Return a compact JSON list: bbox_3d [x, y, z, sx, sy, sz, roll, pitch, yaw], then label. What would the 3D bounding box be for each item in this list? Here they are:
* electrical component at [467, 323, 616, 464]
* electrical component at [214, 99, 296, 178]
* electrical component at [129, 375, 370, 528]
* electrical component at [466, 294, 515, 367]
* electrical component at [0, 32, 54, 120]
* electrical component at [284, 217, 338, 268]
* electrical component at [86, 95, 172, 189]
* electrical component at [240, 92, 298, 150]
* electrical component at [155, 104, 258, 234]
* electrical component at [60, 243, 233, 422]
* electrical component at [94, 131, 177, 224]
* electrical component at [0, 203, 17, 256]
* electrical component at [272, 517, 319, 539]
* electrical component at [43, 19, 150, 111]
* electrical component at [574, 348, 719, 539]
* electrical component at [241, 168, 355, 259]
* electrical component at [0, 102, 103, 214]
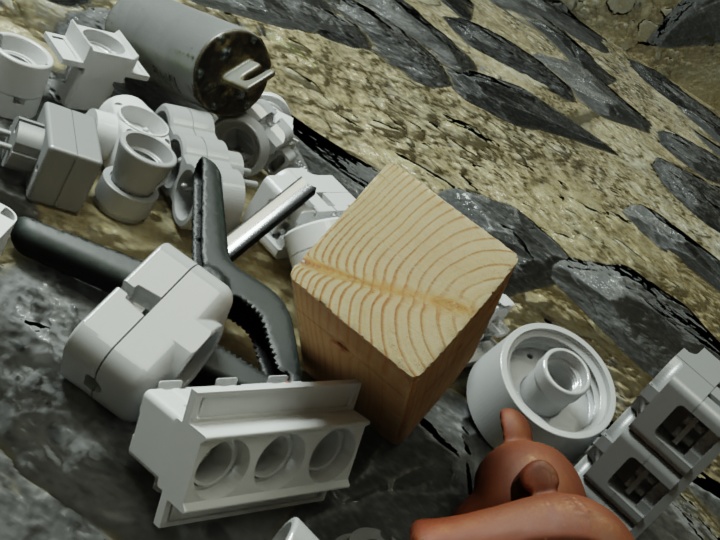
[{"bbox_3d":[0.143,0.091,0.817,0.108,0.060,0.108,13,52,-17],"label":"electrical component"},{"bbox_3d":[-0.099,-0.114,0.945,0.078,0.058,0.057,49,27,-2],"label":"electrical component"},{"bbox_3d":[-0.063,0.095,0.608,0.121,0.078,0.063,3,20,-47],"label":"electrical component"},{"bbox_3d":[0.067,0.039,0.861,0.078,0.063,0.121,47,29,26],"label":"electrical component"},{"bbox_3d":[-0.269,-0.151,0.831,0.055,0.047,0.055,26,26,-14],"label":"electrical component"},{"bbox_3d":[0.000,0.000,0.869,0.138,0.052,0.073,-4,75,-55],"label":"electrical component"},{"bbox_3d":[-0.193,-0.103,0.837,0.079,0.044,0.077,12,33,-36],"label":"electrical component"},{"bbox_3d":[-0.090,-0.136,1.012,0.066,0.048,0.055,24,35,-17],"label":"electrical component"},{"bbox_3d":[-0.118,-0.079,0.864,0.074,0.052,0.138,8,34,-32],"label":"electrical component"},{"bbox_3d":[-0.120,0.039,0.630,0.059,0.053,0.095,35,52,5],"label":"electrical component"},{"bbox_3d":[-0.166,-0.068,0.793,0.045,0.055,0.045,26,26,-14],"label":"electrical component"},{"bbox_3d":[-0.249,-0.004,0.586,0.078,0.057,0.113,29,26,-8],"label":"electrical component"},{"bbox_3d":[-0.020,0.167,0.566,0.065,0.044,0.044,36,25,-5],"label":"electrical component"},{"bbox_3d":[-0.223,-0.166,0.891,0.081,0.063,0.042,4,39,-44],"label":"electrical component"},{"bbox_3d":[0.200,0.130,0.751,0.062,0.150,0.089,43,28,17],"label":"electrical component"},{"bbox_3d":[-0.049,-0.048,0.897,0.055,0.050,0.089,46,29,24],"label":"electrical component"},{"bbox_3d":[-0.229,-0.085,0.762,0.077,0.047,0.065,17,30,-30],"label":"electrical component"}]
